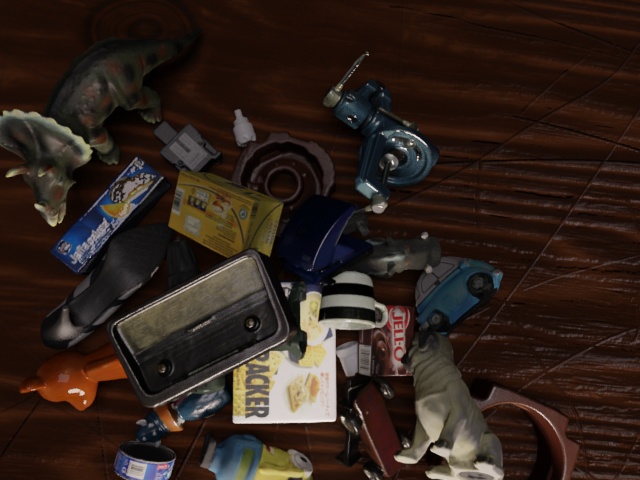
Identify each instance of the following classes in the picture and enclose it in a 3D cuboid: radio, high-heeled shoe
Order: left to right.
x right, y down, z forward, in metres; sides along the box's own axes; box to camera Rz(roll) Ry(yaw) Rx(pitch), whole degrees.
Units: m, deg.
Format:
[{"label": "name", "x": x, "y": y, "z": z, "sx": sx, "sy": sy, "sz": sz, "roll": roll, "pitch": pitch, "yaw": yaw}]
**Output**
[{"label": "high-heeled shoe", "x": -0.331, "y": 0.075, "z": 0.857, "sx": 0.086, "sy": 0.145, "sz": 0.249, "roll": 44, "pitch": 53, "yaw": 4}, {"label": "radio", "x": -0.152, "y": 0.118, "z": 0.716, "sx": 0.230, "sy": 0.073, "sz": 0.131, "roll": -28, "pitch": 79, "yaw": 5}]

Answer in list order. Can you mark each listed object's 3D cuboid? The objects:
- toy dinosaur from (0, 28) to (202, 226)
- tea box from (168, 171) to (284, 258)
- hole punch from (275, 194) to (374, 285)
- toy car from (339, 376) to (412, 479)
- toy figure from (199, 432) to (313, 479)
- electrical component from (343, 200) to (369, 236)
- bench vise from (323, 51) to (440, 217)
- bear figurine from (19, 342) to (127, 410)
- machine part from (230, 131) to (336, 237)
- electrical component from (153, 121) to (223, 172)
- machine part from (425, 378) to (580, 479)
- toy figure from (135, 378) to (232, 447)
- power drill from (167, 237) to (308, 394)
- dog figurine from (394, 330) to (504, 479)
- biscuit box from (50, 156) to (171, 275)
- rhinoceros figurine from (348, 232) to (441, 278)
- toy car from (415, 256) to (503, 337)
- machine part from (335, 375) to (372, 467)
[{"label": "toy dinosaur", "x": -0.332, "y": -0.221, "z": 0.813, "sx": 0.131, "sy": 0.192, "sz": 0.404, "roll": 33, "pitch": 82, "yaw": 0}, {"label": "tea box", "x": -0.146, "y": -0.038, "z": 0.815, "sx": 0.170, "sy": 0.068, "sz": 0.098, "roll": 25, "pitch": 106, "yaw": 33}, {"label": "hole punch", "x": -0.002, "y": -0.002, "z": 0.781, "sx": 0.116, "sy": 0.142, "sz": 0.092, "roll": -34, "pitch": 121, "yaw": -23}, {"label": "toy car", "x": 0.085, "y": 0.286, "z": 0.813, "sx": 0.089, "sy": 0.053, "sz": 0.201, "roll": -39, "pitch": 126, "yaw": -23}, {"label": "toy figure", "x": -0.096, "y": 0.351, "z": 0.821, "sx": 0.180, "sy": 0.082, "sz": 0.089, "roll": 19, "pitch": 101, "yaw": -10}, {"label": "electrical component", "x": 0.043, "y": -0.030, "z": 0.881, "sx": 0.063, "sy": 0.021, "sz": 0.094, "roll": -25, "pitch": 42, "yaw": -7}, {"label": "bench vise", "x": 0.092, "y": -0.146, "z": 0.850, "sx": 0.223, "sy": 0.129, "sz": 0.241, "roll": 38, "pitch": 46, "yaw": -24}, {"label": "bear figurine", "x": -0.322, "y": 0.207, "z": 0.801, "sx": 0.196, "sy": 0.120, "sz": 0.132, "roll": -26, "pitch": 90, "yaw": -6}, {"label": "machine part", "x": -0.060, "y": -0.088, "z": 0.880, "sx": 0.179, "sy": 0.056, "sz": 0.179, "roll": -1, "pitch": 81, "yaw": 3}, {"label": "electrical component", "x": -0.226, "y": -0.154, "z": 0.888, "sx": 0.075, "sy": 0.048, "sz": 0.119, "roll": -43, "pitch": 90, "yaw": -9}, {"label": "machine part", "x": 0.285, "y": 0.337, "z": 0.852, "sx": 0.201, "sy": 0.087, "sz": 0.201, "roll": 24, "pitch": 82, "yaw": -3}, {"label": "toy figure", "x": -0.211, "y": 0.263, "z": 0.833, "sx": 0.154, "sy": 0.058, "sz": 0.064, "roll": -26, "pitch": 88, "yaw": -6}, {"label": "power drill", "x": -0.123, "y": 0.103, "z": 0.785, "sx": 0.207, "sy": 0.086, "sz": 0.232, "roll": -4, "pitch": 81, "yaw": 2}, {"label": "dog figurine", "x": 0.199, "y": 0.239, "z": 0.784, "sx": 0.172, "sy": 0.121, "sz": 0.190, "roll": 38, "pitch": 46, "yaw": -27}, {"label": "biscuit box", "x": -0.330, "y": -0.036, "z": 0.856, "sx": 0.059, "sy": 0.063, "sz": 0.202, "roll": 39, "pitch": 81, "yaw": 1}, {"label": "rhinoceros figurine", "x": 0.096, "y": 0.024, "z": 0.862, "sx": 0.190, "sy": 0.112, "sz": 0.073, "roll": -4, "pitch": 81, "yaw": 2}, {"label": "toy car", "x": 0.211, "y": 0.083, "z": 0.877, "sx": 0.161, "sy": 0.109, "sz": 0.103, "roll": -40, "pitch": 65, "yaw": 3}, {"label": "machine part", "x": 0.053, "y": 0.281, "z": 0.844, "sx": 0.039, "sy": 0.084, "sz": 0.138, "roll": 8, "pitch": 90, "yaw": 27}]
